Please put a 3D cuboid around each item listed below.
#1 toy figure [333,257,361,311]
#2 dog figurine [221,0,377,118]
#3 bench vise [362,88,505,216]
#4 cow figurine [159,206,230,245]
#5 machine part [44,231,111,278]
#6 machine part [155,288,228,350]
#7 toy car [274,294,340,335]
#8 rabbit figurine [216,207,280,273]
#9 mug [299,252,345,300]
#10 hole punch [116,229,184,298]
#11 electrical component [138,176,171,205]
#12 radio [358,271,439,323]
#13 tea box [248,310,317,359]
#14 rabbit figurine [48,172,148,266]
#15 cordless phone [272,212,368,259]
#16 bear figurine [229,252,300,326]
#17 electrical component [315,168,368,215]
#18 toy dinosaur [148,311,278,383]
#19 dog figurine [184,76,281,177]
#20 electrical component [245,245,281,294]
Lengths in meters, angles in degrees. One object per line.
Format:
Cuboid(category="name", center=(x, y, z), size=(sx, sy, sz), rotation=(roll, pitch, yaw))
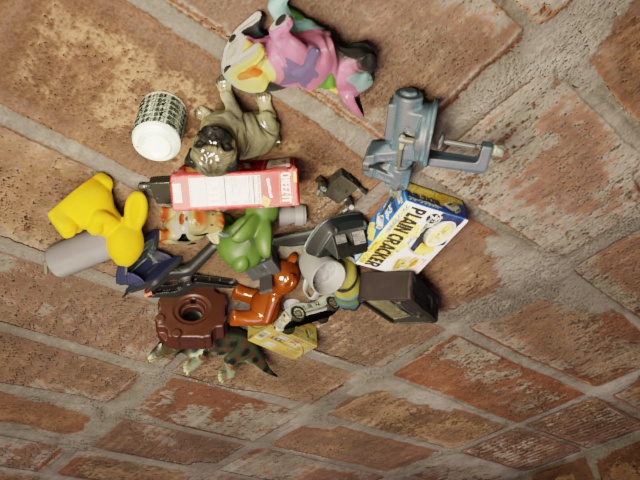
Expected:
Cuboid(category="toy figure", center=(0.065, 0.109, 1.282), size=(0.082, 0.089, 0.179), rotation=(-15, 136, 0))
Cuboid(category="dog figurine", center=(-0.020, -0.264, 0.843), size=(0.191, 0.108, 0.219), rotation=(-33, 134, 27))
Cuboid(category="bench vise", center=(0.200, -0.155, 0.961), size=(0.241, 0.129, 0.223), rotation=(10, 120, 10))
Cuboid(category="cow figurine", center=(-0.248, -0.030, 1.048), size=(0.127, 0.085, 0.195), rotation=(-1, 175, -17))
Cuboid(category="machine part", center=(-0.488, 0.018, 1.133), size=(0.243, 0.079, 0.079), rotation=(-19, 137, 17))
Cuboid(category="machine part", center=(-0.300, 0.175, 1.263), size=(0.179, 0.179, 0.056), rotation=(2, 135, -8))
Cuboid(category="toy car", center=(-0.028, 0.180, 1.327), size=(0.201, 0.056, 0.073), rotation=(-10, 147, -41))
Cuboid(category="rabbit figurine", center=(-0.142, -0.029, 1.079), size=(0.121, 0.159, 0.170), rotation=(24, 116, -16))
Cuboid(category="mug", center=(-0.006, 0.072, 1.194), size=(0.081, 0.107, 0.109), rotation=(12, 110, -30))
Cuboid(category="hole punch", center=(-0.375, 0.047, 1.144), size=(0.116, 0.142, 0.092), rotation=(-22, 113, 35))
Cuboid(category="electrical component", center=(-0.308, -0.097, 1.062), size=(0.094, 0.021, 0.063), rotation=(-3, 139, -3))
Cuboid(category="radio", center=(0.194, 0.141, 1.286), size=(0.131, 0.073, 0.229), rotation=(-5, 158, 29))
Cuboid(category="tea box", center=(-0.099, 0.249, 1.438), size=(0.098, 0.068, 0.169), rotation=(-33, 133, 29))
Cuboid(category="rabbit figurine", center=(-0.403, -0.033, 1.037), size=(0.162, 0.122, 0.173), rotation=(-41, 99, -16))
Cuboid(category="cordless phone", center=(-0.002, -0.004, 1.163), size=(0.184, 0.088, 0.146), rotation=(-6, -176, 40))
Cuboid(category="bear figurine", center=(-0.126, 0.114, 1.247), size=(0.132, 0.120, 0.195), rotation=(12, 134, -14))
Cuboid(category="electrical component", center=(0.038, -0.097, 1.080), size=(0.078, 0.045, 0.102), rotation=(-30, 133, 28))
Cuboid(category="toy dinosaur", center=(-0.255, 0.281, 1.432), size=(0.404, 0.131, 0.192), rotation=(14, 136, -29))
Cuboid(category="dog figurine", center=(-0.133, -0.155, 0.889), size=(0.172, 0.191, 0.121), rotation=(15, 135, -24))
Cuboid(category="electrical component", center=(-0.128, 0.058, 1.182), size=(0.075, 0.119, 0.047), rotation=(-17, 136, 16))
